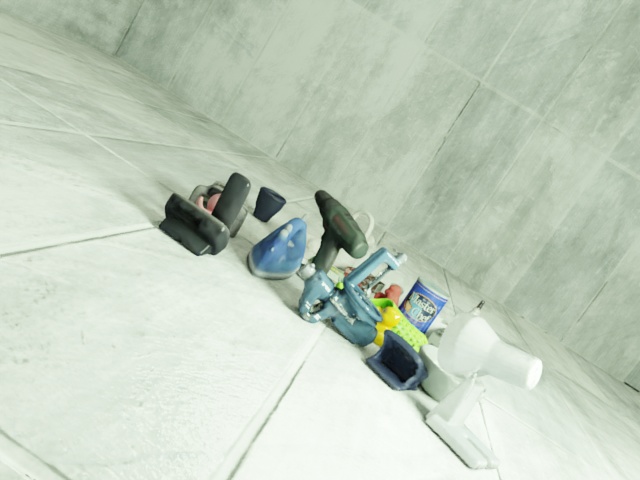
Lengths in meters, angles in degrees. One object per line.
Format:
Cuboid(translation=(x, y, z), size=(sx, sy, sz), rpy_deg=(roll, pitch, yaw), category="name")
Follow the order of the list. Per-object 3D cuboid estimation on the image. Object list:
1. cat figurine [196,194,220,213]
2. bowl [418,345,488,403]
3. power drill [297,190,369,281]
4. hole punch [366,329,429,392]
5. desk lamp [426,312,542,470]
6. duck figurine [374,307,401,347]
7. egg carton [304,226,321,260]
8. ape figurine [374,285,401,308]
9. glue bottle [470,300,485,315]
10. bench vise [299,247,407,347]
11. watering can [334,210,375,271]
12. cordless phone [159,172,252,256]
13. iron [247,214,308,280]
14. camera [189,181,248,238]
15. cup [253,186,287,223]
Cuboid(translation=(-0.243, -0.067, 1.293), size=(0.067, 0.117, 0.128), rpy_deg=(38, 12, 28), category="cat figurine")
Cuboid(translation=(0.263, 0.297, 1.202), size=(0.167, 0.074, 0.167), rpy_deg=(31, 10, -6), category="bowl")
Cuboid(translation=(0.013, 0.005, 1.453), size=(0.076, 0.208, 0.228), rpy_deg=(20, 16, -50), category="power drill")
Cuboid(translation=(0.162, 0.237, 1.141), size=(0.108, 0.091, 0.101), rpy_deg=(40, 13, 35), category="hole punch")
Cuboid(translation=(0.287, 0.264, 1.040), size=(0.118, 0.213, 0.202), rpy_deg=(21, 15, -47), category="desk lamp")
Cuboid(translation=(0.154, 0.197, 1.316), size=(0.104, 0.086, 0.078), rpy_deg=(38, 12, 31), category="duck figurine")
Cuboid(translation=(-0.052, -0.002, 1.681), size=(0.107, 0.069, 0.150), rpy_deg=(29, 11, -17), category="egg carton")
Cuboid(translation=(0.187, 0.161, 1.560), size=(0.076, 0.092, 0.078), rpy_deg=(30, 10, -9), category="ape figurine")
Cuboid(translation=(0.414, 0.242, 1.624), size=(0.037, 0.173, 0.078), rpy_deg=(39, 13, 35), category="glue bottle")
Cuboid(translation=(0.069, 0.095, 1.171), size=(0.208, 0.219, 0.121), rpy_deg=(27, 12, -28), category="bench vise")
Cuboid(translation=(0.104, -0.005, 1.804), size=(0.100, 0.194, 0.173), rpy_deg=(36, 11, 18), category="watering can")
Cuboid(translation=(-0.229, -0.073, 1.173), size=(0.147, 0.185, 0.094), rpy_deg=(33, 10, 3), category="cordless phone")
Cuboid(translation=(-0.086, 0.006, 1.346), size=(0.118, 0.141, 0.258), rpy_deg=(33, 10, 3), category="iron")
Cuboid(translation=(-0.248, -0.092, 1.438), size=(0.143, 0.101, 0.137), rpy_deg=(31, 10, -9), category="camera")
Cuboid(translation=(-0.161, -0.105, 1.768), size=(0.091, 0.095, 0.118), rpy_deg=(32, 10, 2), category="cup")
